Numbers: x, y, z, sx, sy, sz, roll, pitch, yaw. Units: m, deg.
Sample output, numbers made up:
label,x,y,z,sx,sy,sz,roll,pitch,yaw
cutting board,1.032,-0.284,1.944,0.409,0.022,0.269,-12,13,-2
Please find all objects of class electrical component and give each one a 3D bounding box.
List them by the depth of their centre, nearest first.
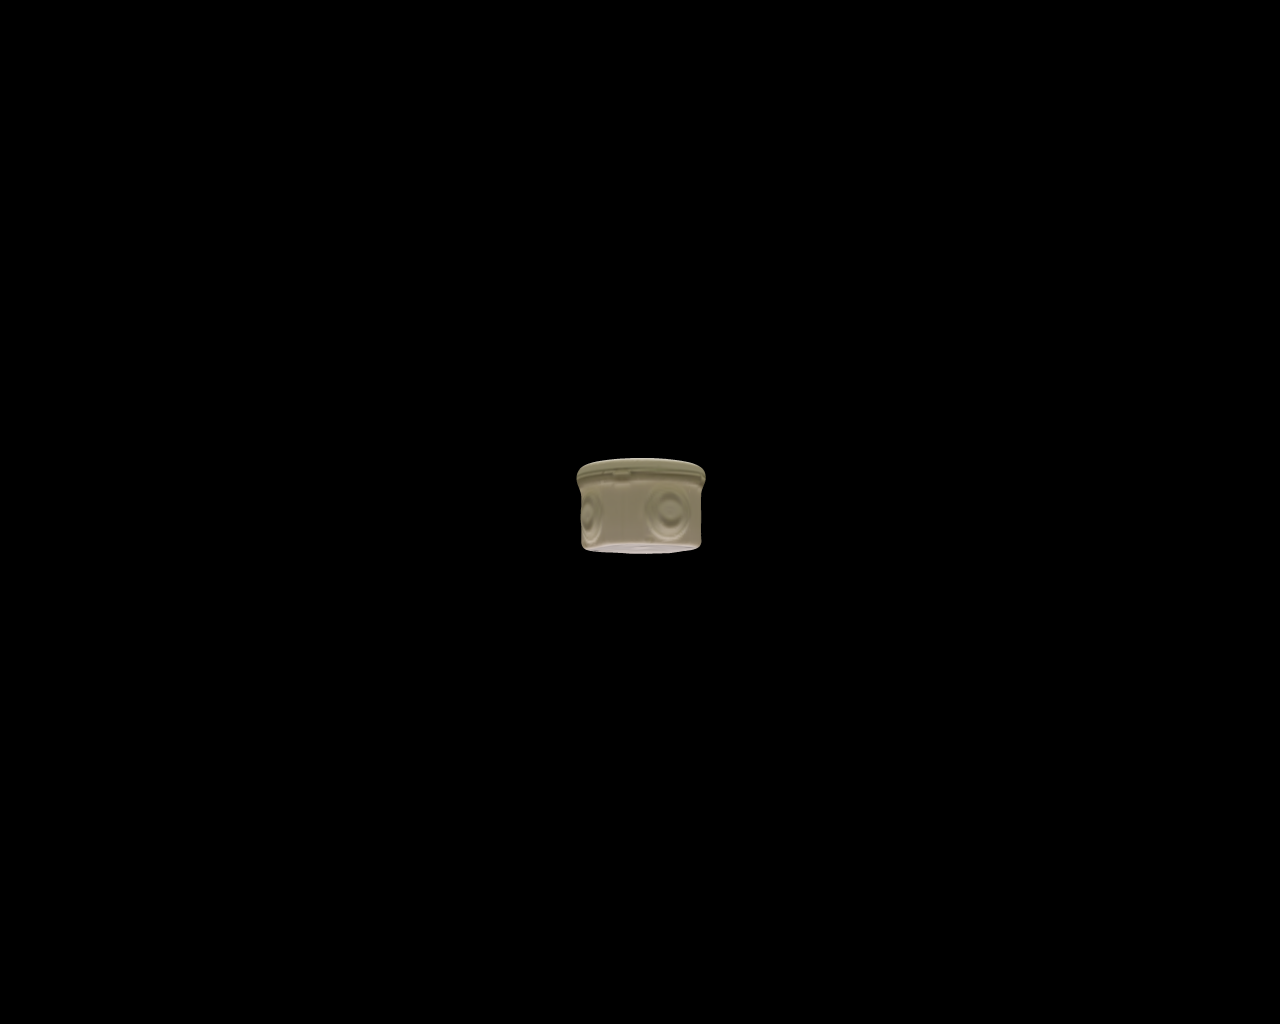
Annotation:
label,x,y,z,sx,sy,sz,roll,pitch,yaw
electrical component,0.001,-0.003,0.650,0.080,0.051,0.080,0,-7,0
